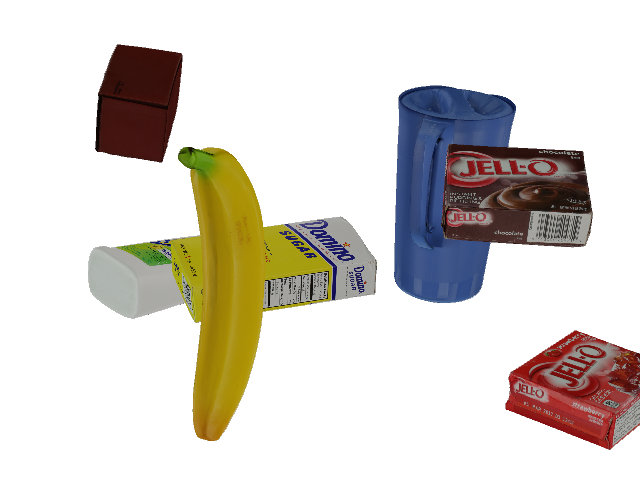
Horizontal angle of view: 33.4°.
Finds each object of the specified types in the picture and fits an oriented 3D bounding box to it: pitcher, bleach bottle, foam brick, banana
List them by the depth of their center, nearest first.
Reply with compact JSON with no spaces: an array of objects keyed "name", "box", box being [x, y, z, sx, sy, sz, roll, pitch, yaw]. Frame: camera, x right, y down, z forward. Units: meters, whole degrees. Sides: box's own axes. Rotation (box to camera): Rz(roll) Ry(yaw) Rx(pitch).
[{"name":"banana","box":[-0.060,0.024,0.631,0.037,0.198,0.069,17,33,30]},{"name":"foam brick","box":[-0.137,-0.105,0.808,0.053,0.051,0.078,9,39,-3]},{"name":"pitcher","box":[0.144,-0.050,1.248,0.149,0.243,0.145,-6,26,-20]},{"name":"bleach bottle","box":[-0.148,0.027,1.290,0.250,0.068,0.103,-14,30,-43]}]

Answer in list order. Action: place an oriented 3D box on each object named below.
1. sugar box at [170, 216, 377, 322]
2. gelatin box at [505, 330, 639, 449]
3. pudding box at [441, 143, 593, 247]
[{"name":"sugar box","box":[-0.045,0.024,1.002,0.176,0.048,0.093,-11,32,-16]},{"name":"gelatin box","box":[0.172,0.093,0.681,0.073,0.030,0.089,19,26,37]},{"name":"pudding box","box":[0.154,-0.037,0.848,0.113,0.039,0.090,5,38,4]}]
